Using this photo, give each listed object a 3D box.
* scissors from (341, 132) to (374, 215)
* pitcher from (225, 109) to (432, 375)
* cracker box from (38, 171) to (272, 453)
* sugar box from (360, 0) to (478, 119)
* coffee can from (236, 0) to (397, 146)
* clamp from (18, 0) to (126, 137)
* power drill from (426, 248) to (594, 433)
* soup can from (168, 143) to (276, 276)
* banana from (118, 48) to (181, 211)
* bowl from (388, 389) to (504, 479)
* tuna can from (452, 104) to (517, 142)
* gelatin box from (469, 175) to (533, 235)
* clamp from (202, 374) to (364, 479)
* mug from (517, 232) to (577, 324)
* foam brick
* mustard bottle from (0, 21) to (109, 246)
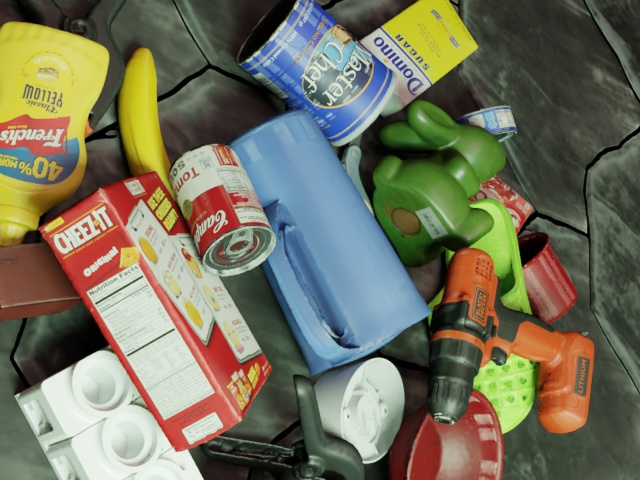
[{"bbox_3d":[0.045,-0.075,1.172,0.096,0.016,0.201,44,56,-22],"label":"scissors"},{"bbox_3d":[-0.007,0.001,1.032,0.144,0.149,0.243,-27,87,-21],"label":"pitcher"},{"bbox_3d":[-0.132,0.055,0.901,0.213,0.072,0.164,59,10,-4],"label":"cracker box"},{"bbox_3d":[0.110,-0.226,1.272,0.093,0.048,0.176,55,48,-8],"label":"sugar box"},{"bbox_3d":[-0.003,-0.182,1.126,0.140,0.103,0.102,38,53,-21],"label":"coffee can"},{"bbox_3d":[-0.222,-0.195,0.996,0.164,0.036,0.210,-7,79,-32],"label":"clamp"},{"bbox_3d":[0.186,0.121,1.052,0.187,0.057,0.184,32,58,-27],"label":"power drill"},{"bbox_3d":[-0.088,-0.028,0.952,0.068,0.069,0.102,1,50,-38],"label":"soup can"},{"bbox_3d":[-0.157,-0.089,1.014,0.069,0.037,0.198,-15,84,-60],"label":"banana"},{"bbox_3d":[0.117,0.224,1.062,0.161,0.055,0.162,-5,96,-47],"label":"bowl"},{"bbox_3d":[0.190,-0.131,1.272,0.085,0.086,0.034,-11,82,-41],"label":"tuna can"},{"bbox_3d":[0.202,-0.039,1.271,0.089,0.030,0.073,41,51,-2],"label":"gelatin box"},{"bbox_3d":[-0.024,0.203,0.981,0.171,0.120,0.039,55,19,-30],"label":"clamp"},{"bbox_3d":[0.243,0.056,1.235,0.081,0.093,0.117,55,30,-14],"label":"mug"},{"bbox_3d":[-0.243,0.034,0.884,0.078,0.051,0.053,-5,75,-40],"label":"foam brick"},{"bbox_3d":[-0.245,-0.084,0.909,0.096,0.058,0.191,14,77,-17],"label":"mustard bottle"}]
